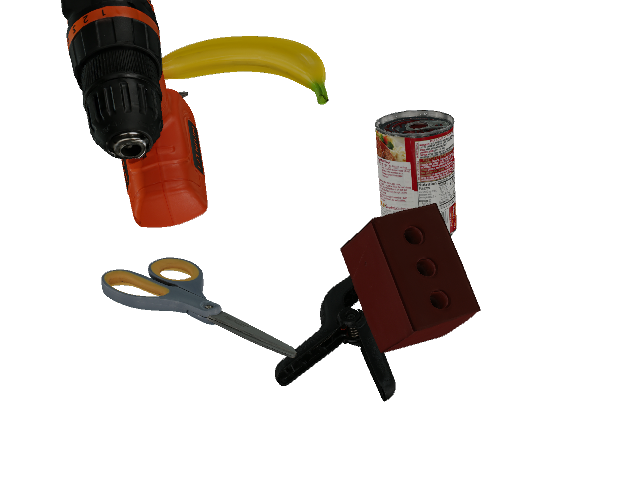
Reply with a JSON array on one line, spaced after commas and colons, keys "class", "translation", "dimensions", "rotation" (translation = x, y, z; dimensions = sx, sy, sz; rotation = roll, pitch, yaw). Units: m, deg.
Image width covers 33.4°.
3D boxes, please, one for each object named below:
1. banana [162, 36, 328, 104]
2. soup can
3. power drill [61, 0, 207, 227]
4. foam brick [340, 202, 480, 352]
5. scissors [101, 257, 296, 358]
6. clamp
[{"class": "banana", "translation": [-0.075, -0.183, 1.094], "dimensions": [0.198, 0.037, 0.069], "rotation": [10, 44, 20]}, {"class": "soup can", "translation": [0.085, -0.055, 0.932], "dimensions": [0.068, 0.102, 0.068], "rotation": [-4, 23, 2]}, {"class": "power drill", "translation": [-0.114, -0.088, 0.671], "dimensions": [0.057, 0.184, 0.187], "rotation": [-10, -32, -3]}, {"class": "foam brick", "translation": [0.057, 0.025, 0.686], "dimensions": [0.052, 0.078, 0.051], "rotation": [-14, -14, -29]}, {"class": "scissors", "translation": [-0.090, 0.051, 0.901], "dimensions": [0.202, 0.016, 0.096], "rotation": [14, 26, 22]}, {"class": "clamp", "translation": [0.040, 0.094, 1.080], "dimensions": [0.120, 0.039, 0.171], "rotation": [17, 50, 18]}]
